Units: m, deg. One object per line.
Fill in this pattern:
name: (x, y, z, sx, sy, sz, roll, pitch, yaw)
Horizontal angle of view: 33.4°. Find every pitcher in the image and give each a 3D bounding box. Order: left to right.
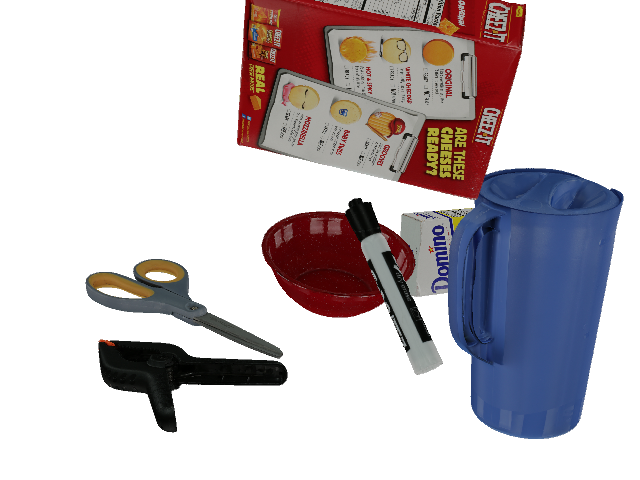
pitcher: (0.195, 0.062, 1.005, 0.149, 0.243, 0.145, 5, 21, 9)

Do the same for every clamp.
clamp: (-0.162, 0.139, 1.086, 0.210, 0.036, 0.164, 9, 17, 33)

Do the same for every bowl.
bowl: (0.016, 0.033, 1.127, 0.162, 0.055, 0.162, 6, 33, -4)

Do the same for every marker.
marker: (0.045, 0.027, 0.683, 0.020, 0.121, 0.020, -21, -16, -7)

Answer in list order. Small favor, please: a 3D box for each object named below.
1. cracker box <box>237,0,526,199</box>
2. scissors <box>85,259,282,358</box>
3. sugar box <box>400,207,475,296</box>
cracker box: (0.044, -0.133, 0.872, 0.214, 0.072, 0.164, 13, -41, 4)
scissors: (-0.102, 0.052, 0.892, 0.202, 0.016, 0.096, 13, 26, 22)
sugar box: (0.177, 0.010, 1.255, 0.175, 0.093, 0.048, -7, 17, -30)
